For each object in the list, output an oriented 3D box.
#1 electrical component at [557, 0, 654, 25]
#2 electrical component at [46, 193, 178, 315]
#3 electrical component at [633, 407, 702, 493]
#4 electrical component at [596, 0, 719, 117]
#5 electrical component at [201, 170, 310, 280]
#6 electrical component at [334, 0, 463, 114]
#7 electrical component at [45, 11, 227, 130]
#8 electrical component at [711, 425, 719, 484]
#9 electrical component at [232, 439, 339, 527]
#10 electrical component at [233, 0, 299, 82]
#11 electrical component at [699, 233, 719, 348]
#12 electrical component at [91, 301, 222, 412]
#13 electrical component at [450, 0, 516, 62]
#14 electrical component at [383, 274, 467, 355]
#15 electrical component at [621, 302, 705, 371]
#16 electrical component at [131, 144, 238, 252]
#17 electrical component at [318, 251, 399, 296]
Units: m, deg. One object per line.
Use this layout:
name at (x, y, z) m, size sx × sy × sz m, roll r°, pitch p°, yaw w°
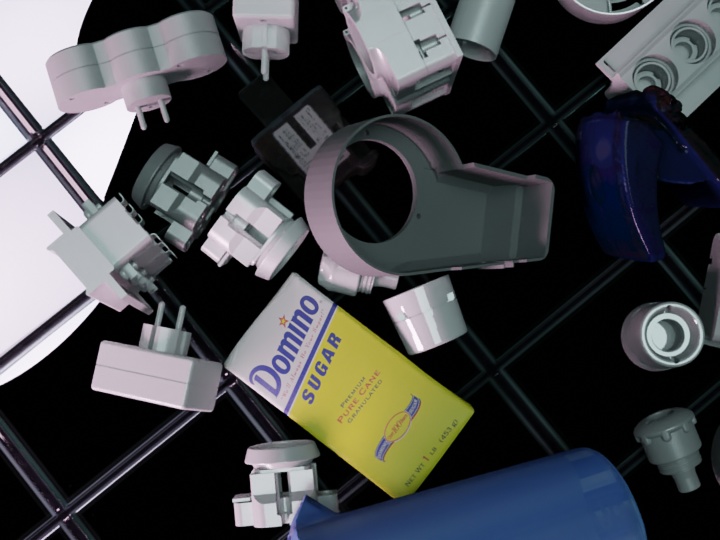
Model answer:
electrical component at (0.200, -0.249, 0.858) m, size 0.099 × 0.064 × 0.099 m, roll 0°, pitch 85°, yaw -1°
electrical component at (-0.181, -0.011, 0.802) m, size 0.063 × 0.121 × 0.078 m, roll -42°, pitch 86°, yaw -7°
electrical component at (0.243, 0.140, 0.830) m, size 0.048 × 0.048 × 0.062 m, roll -23°, pitch 92°, yaw -3°
electrical component at (0.255, -0.172, 0.851) m, size 0.121 × 0.063 × 0.078 m, roll -43°, pitch 86°, yaw -4°
electrical component at (-0.077, -0.029, 0.836) m, size 0.057 × 0.058 × 0.078 m, roll 38°, pitch 101°, yaw 2°
electrical component at (0.006, -0.220, 0.833) m, size 0.060 × 0.105 × 0.186 m, roll -26°, pitch 85°, yaw -3°
electrical component at (-0.172, -0.148, 0.850) m, size 0.138 × 0.052 × 0.073 m, roll -18°, pitch 85°, yaw -2°
electrical component at (0.321, 0.145, 0.819) m, size 0.099 × 0.064 × 0.099 m, roll 0°, pitch 84°, yaw -1°
electrical component at (-0.058, 0.161, 0.818) m, size 0.078 × 0.058 × 0.057 m, roll -5°, pitch 87°, yaw -1°
electrical component at (-0.074, -0.189, 0.848) m, size 0.047 × 0.065 × 0.076 m, roll 1°, pitch 84°, yaw 0°
electrical component at (0.303, 0.018, 0.839) m, size 0.056 × 0.050 × 0.089 m, roll 13°, pitch 84°, yaw 1°
electrical component at (-0.150, 0.062, 0.819) m, size 0.083 × 0.047 × 0.075 m, roll 9°, pitch 84°, yaw 22°
electrical component at (0.102, -0.214, 0.864) m, size 0.043 × 0.043 × 0.081 m, roll 19°, pitch 84°, yaw 1°
electrical component at (0.052, 0.035, 0.834) m, size 0.055 × 0.055 × 0.047 m, roll -22°, pitch 88°, yaw -3°
electrical component at (0.236, 0.051, 0.837) m, size 0.055 × 0.047 × 0.055 m, roll 0°, pitch 84°, yaw -1°
electrical component at (-0.140, -0.062, 0.839) m, size 0.057 × 0.058 × 0.078 m, roll 32°, pitch 80°, yaw 1°
electrical component at (0.000, 0.000, 0.841) m, size 0.062 × 0.043 × 0.043 m, roll 14°, pitch 84°, yaw 0°
